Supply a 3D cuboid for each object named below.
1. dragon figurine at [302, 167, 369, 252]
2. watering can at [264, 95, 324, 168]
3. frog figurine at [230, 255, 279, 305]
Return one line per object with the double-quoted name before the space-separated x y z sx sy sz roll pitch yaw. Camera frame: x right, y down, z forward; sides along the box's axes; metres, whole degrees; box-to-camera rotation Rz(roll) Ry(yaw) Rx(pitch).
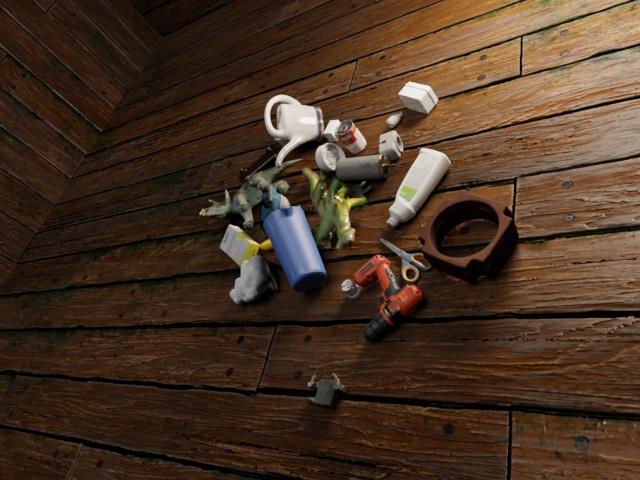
"dragon figurine" 0.005 -0.081 1.605 0.415 0.121 0.243 31 92 54
"watering can" -0.090 -0.402 1.908 0.224 0.102 0.355 0 59 -16
"frog figurine" -0.217 0.125 1.598 0.159 0.121 0.140 -22 63 7
